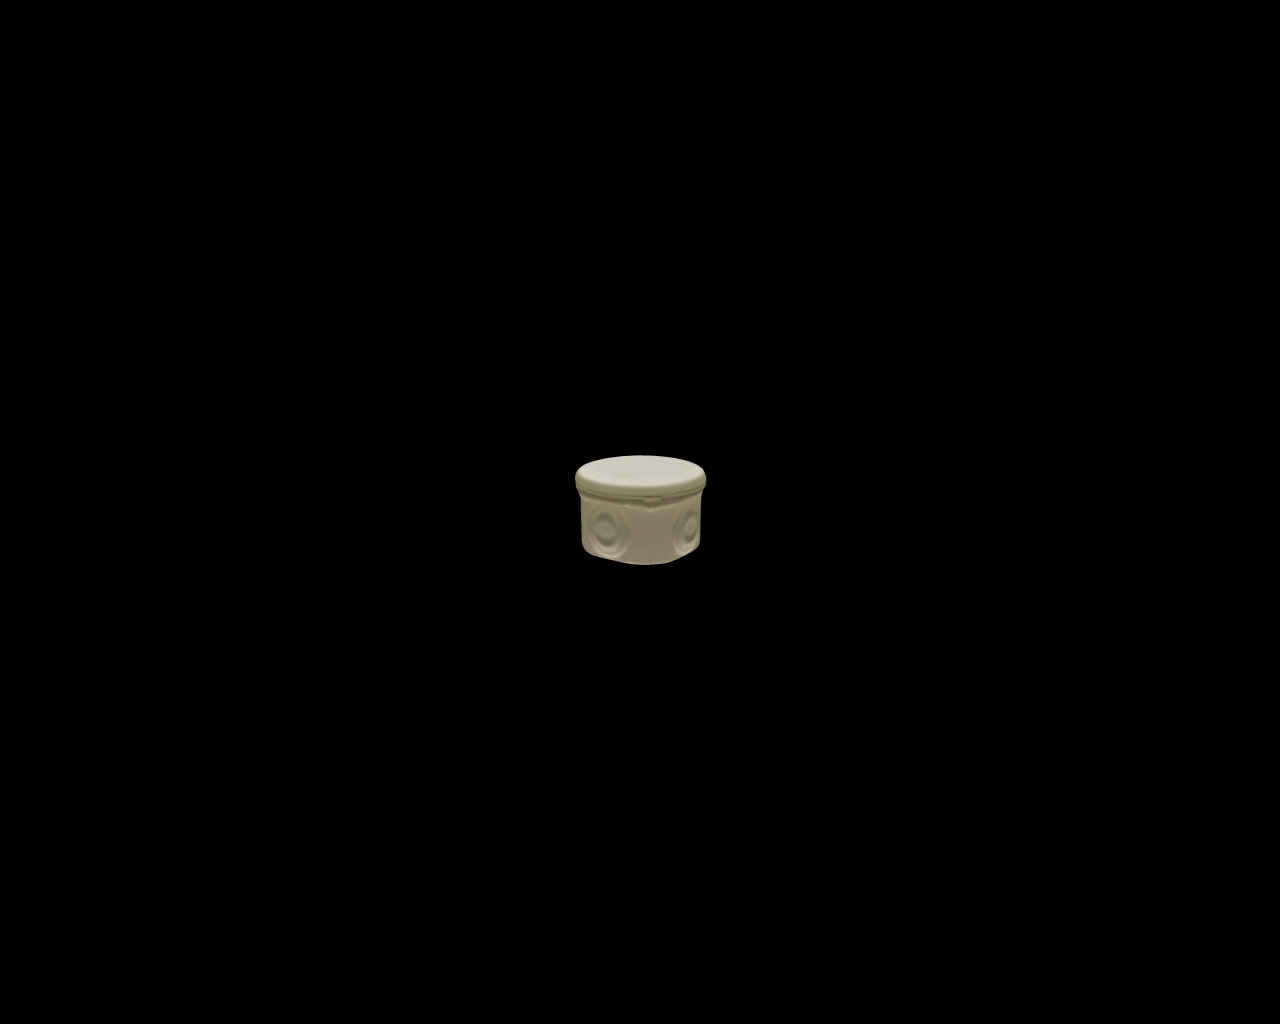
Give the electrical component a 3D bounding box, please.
[{"bbox_3d":[0.001,-0.003,0.650,0.080,0.051,0.080,0,16,0],"label":"electrical component"}]
